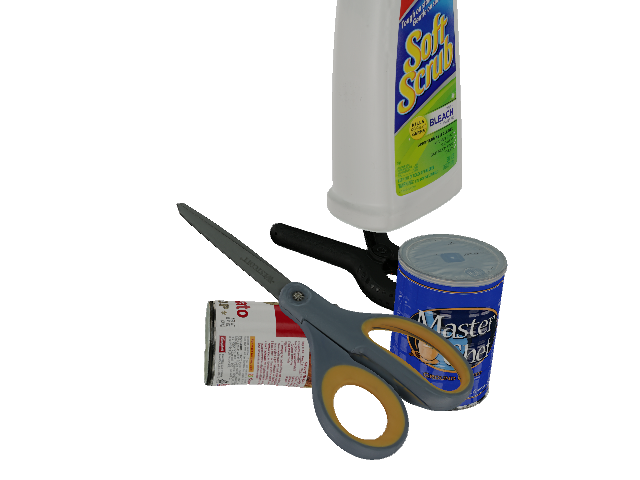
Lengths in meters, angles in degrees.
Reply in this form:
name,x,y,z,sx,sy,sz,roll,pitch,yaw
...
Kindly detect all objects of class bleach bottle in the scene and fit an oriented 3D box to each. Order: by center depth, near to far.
name,x,y,z,sx,sy,sz,roll,pitch,yaw
bleach bottle,0.047,-0.137,0.707,0.102,0.251,0.068,-28,36,-35

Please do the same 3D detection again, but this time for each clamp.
name,x,y,z,sx,sy,sz,roll,pitch,yaw
clamp,0.053,0.024,1.215,0.164,0.036,0.210,-17,50,-37

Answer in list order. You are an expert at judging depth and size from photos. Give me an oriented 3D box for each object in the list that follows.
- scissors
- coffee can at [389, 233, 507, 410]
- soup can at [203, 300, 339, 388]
name,x,y,z,sx,sy,sz,roll,pitch,yaw
scissors,-0.015,0.050,0.586,0.202,0.096,0.016,25,-37,12
coffee can,0.120,0.078,1.031,0.103,0.140,0.103,3,25,-2
soup can,-0.038,0.082,0.833,0.102,0.068,0.068,2,0,-9
